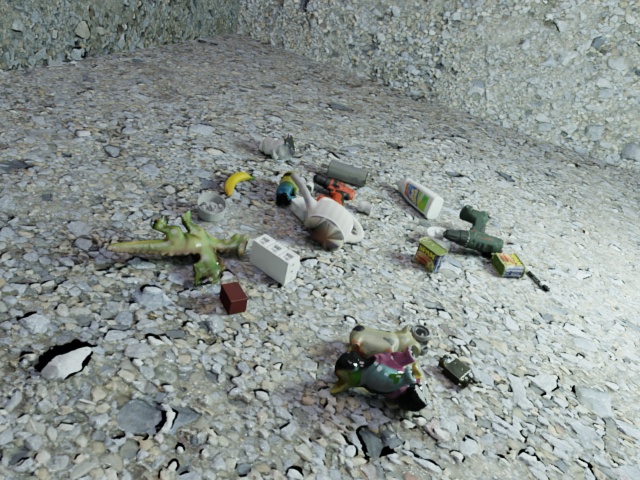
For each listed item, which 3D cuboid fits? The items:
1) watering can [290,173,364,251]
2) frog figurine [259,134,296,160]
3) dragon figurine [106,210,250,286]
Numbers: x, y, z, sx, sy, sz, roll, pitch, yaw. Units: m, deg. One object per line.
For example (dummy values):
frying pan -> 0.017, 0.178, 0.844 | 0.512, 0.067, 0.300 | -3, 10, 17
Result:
watering can -> 0.006, -0.091, 1.818 | 0.347, 0.102, 0.229 | 36, 33, -3
frog figurine -> -0.193, -0.404, 2.288 | 0.158, 0.120, 0.141 | -17, 36, 20
dragon figurine -> -0.390, 0.040, 1.533 | 0.415, 0.119, 0.246 | -23, 55, -41
